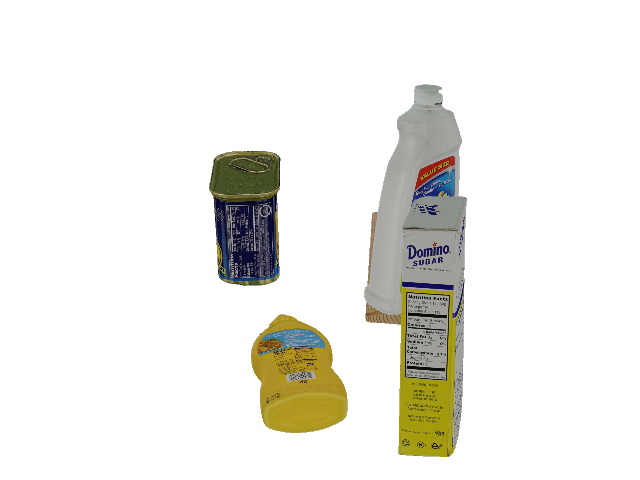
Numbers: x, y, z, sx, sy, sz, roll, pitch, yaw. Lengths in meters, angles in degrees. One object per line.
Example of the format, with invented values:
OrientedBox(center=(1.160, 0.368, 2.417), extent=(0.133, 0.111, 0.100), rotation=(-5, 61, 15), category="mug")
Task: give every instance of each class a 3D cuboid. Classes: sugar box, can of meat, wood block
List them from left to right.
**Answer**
OrientedBox(center=(-0.062, -0.020, 0.904), extent=(0.057, 0.084, 0.102), rotation=(-2, 25, -1), category="can of meat")
OrientedBox(center=(0.117, 0.038, 1.586), extent=(0.091, 0.090, 0.206), rotation=(4, 24, 2), category="wood block")
OrientedBox(center=(0.083, 0.062, 0.794), extent=(0.048, 0.176, 0.093), rotation=(1, 16, 11), category="sugar box")

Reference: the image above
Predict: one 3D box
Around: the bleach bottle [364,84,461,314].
OrientedBox(center=(0.106, -0.047, 1.196), extent=(0.102, 0.251, 0.068), rotation=(-8, 22, -27), category="bleach bottle")

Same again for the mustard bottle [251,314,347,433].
OrientedBox(center=(-0.032, 0.145, 1.252), extent=(0.096, 0.058, 0.192), rotation=(-7, 30, -7), category="mustard bottle")
